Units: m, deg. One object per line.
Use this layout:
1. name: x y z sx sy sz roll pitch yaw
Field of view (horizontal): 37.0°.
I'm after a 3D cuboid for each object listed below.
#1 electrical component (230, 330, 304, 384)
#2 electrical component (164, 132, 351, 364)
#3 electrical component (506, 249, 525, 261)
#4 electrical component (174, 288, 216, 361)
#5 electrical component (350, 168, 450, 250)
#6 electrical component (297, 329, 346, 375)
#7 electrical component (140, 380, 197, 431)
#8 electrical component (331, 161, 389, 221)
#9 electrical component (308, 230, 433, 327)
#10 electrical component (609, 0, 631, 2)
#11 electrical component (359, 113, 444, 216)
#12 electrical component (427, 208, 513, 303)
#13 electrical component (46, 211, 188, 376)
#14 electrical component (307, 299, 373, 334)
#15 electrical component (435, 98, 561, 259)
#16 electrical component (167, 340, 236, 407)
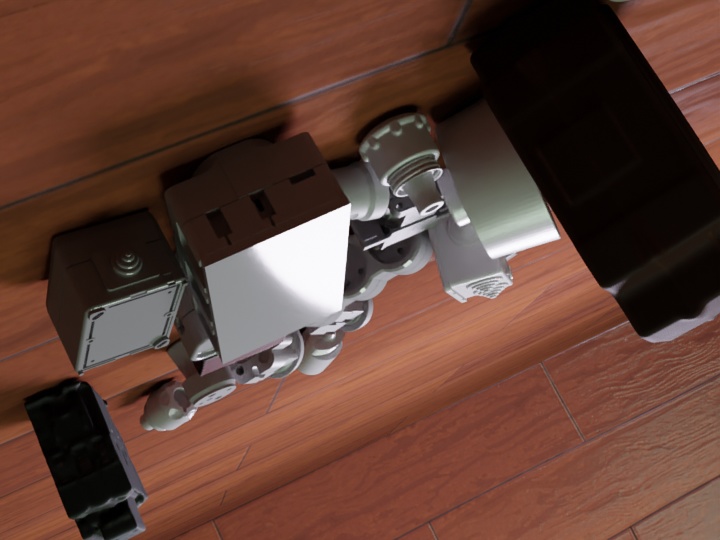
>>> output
1. electrical component: -0.088 0.072 0.990 0.078 0.058 0.057 -33 163 25
2. electrical component: -0.062 -0.012 0.657 0.089 0.061 0.150 -24 159 -14
3. electrical component: 0.119 -0.039 0.970 0.078 0.057 0.058 -35 165 32
4. electrical component: -0.088 0.018 0.772 0.095 0.059 0.053 -21 166 -25
5. electrical component: 0.031 -0.052 0.780 0.081 0.042 0.063 -24 163 -17
6. electrical component: -0.042 0.078 1.131 0.043 0.043 0.081 -21 165 -26
7. electrical component: -0.195 0.139 1.070 0.062 0.043 0.043 -34 165 34
8. electrical component: -0.010 -0.050 0.712 0.046 0.040 0.040 -12 161 -31
9. electrical component: 0.000 0.000 0.893 0.138 0.052 0.074 -32 166 15
10. electrical component: 0.144 -0.171 0.519 0.080 0.051 0.080 -26 167 -6
11. electrical component: 0.032 -0.065 0.682 0.048 0.062 0.048 -26 167 -6
12. electrical component: 0.087 -0.026 0.868 0.048 0.099 0.100 -17 169 11
13. electrical component: -0.146 0.008 0.632 0.062 0.061 0.096 -19 157 -29
14. electrical component: -0.021 0.034 1.002 0.066 0.048 0.055 -36 157 32
15. electrical component: 0.086 -0.059 0.725 0.060 0.108 0.108 -23 168 12
16. electrical component: -0.139 0.087 0.949 0.045 0.055 0.045 -25 167 -6
